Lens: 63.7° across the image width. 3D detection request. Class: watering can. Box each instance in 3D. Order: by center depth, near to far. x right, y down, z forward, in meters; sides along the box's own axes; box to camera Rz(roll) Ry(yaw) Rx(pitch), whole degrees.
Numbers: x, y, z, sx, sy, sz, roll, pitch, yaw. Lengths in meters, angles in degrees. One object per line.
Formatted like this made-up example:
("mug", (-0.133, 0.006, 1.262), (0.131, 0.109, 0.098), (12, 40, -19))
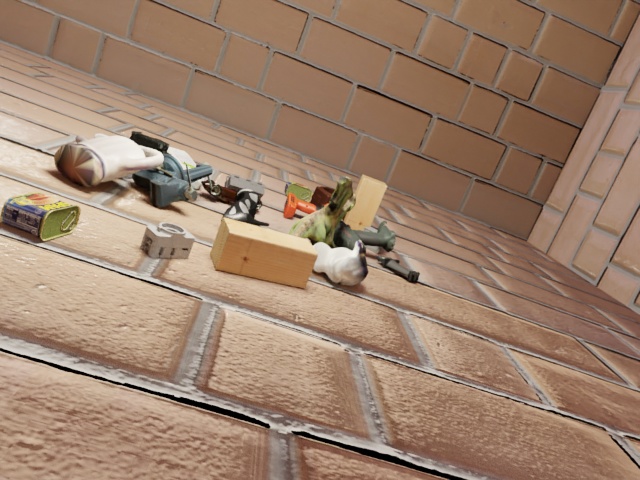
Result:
("watering can", (-0.567, -0.212, 1.304), (0.349, 0.102, 0.227), (13, 23, 24))

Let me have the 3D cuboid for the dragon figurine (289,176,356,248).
("dragon figurine", (0.004, -0.070, 1.388), (0.123, 0.240, 0.412), (30, 14, 15))

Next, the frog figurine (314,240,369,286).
("frog figurine", (0.036, 0.061, 1.280), (0.159, 0.120, 0.140), (-14, 24, 4))
